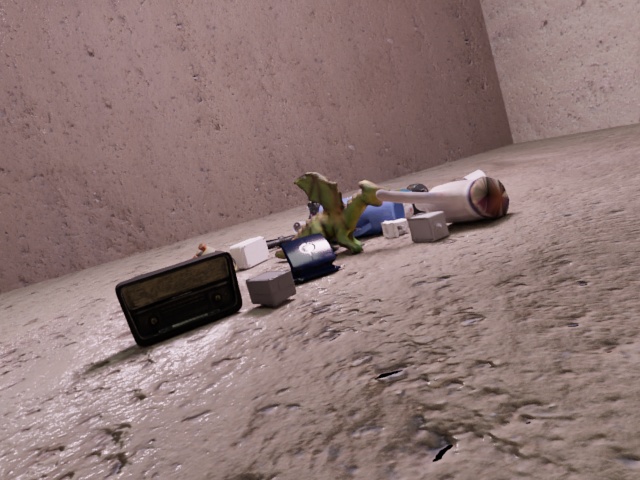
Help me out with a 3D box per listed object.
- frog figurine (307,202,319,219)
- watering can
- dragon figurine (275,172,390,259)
[{"bbox_3d":[0.036,-0.083,1.989,0.136,0.125,0.157,-21,-33,29],"label":"frog figurine"},{"bbox_3d":[0.326,-0.100,1.301,0.347,0.105,0.223,5,-8,-39],"label":"watering can"},{"bbox_3d":[0.004,-0.071,1.402,0.408,0.240,0.124,-9,14,30],"label":"dragon figurine"}]
